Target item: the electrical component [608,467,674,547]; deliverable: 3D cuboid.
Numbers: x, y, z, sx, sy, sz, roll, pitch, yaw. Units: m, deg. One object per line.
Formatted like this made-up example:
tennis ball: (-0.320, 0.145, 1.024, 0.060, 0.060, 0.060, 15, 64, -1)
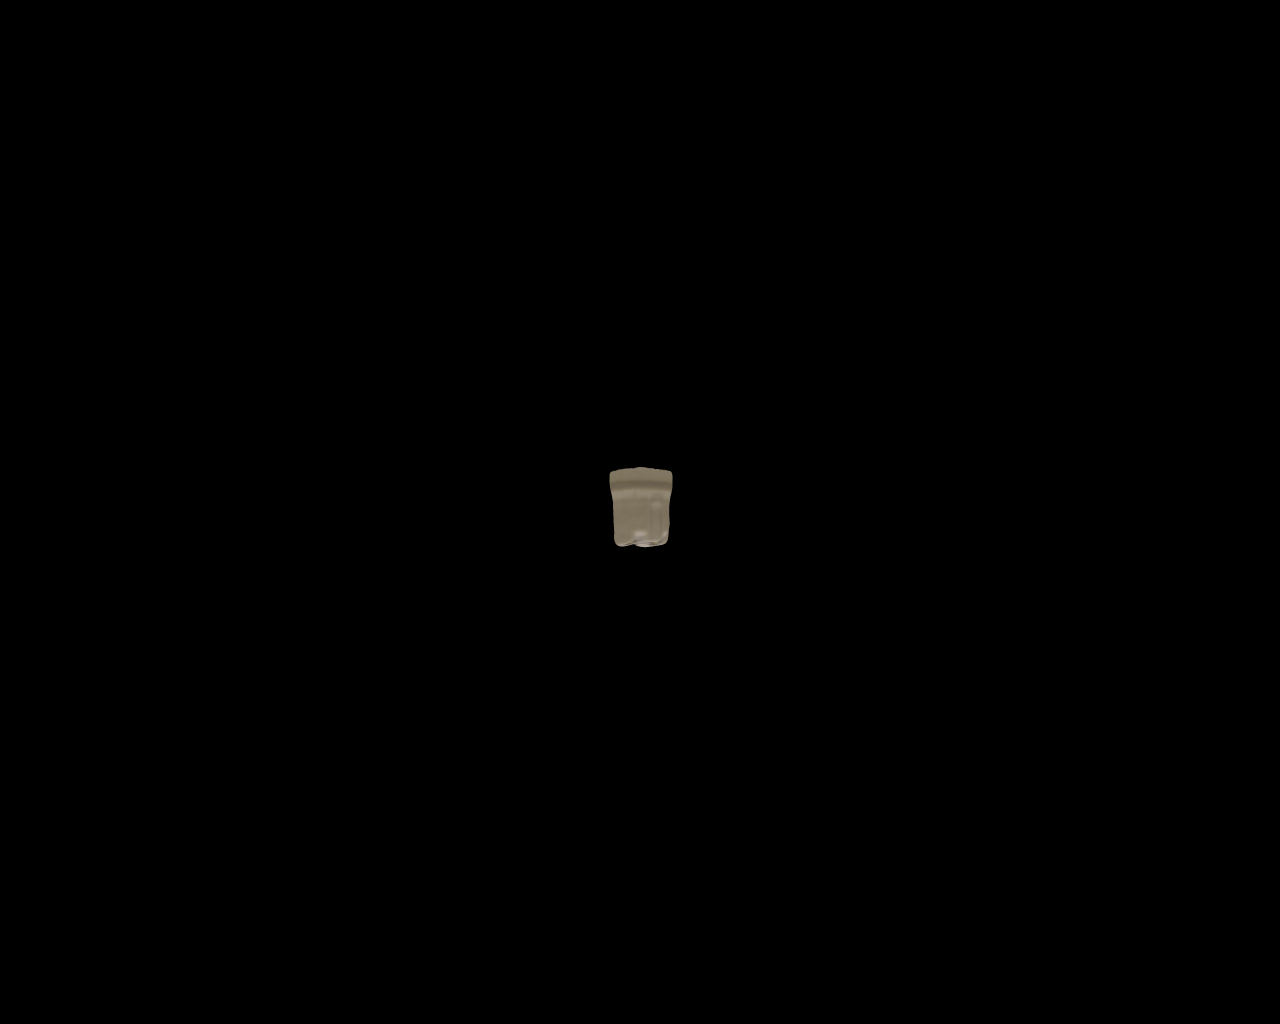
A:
electrical component: (0.001, -0.003, 0.650, 0.040, 0.046, 0.040, 0, -4, 0)
